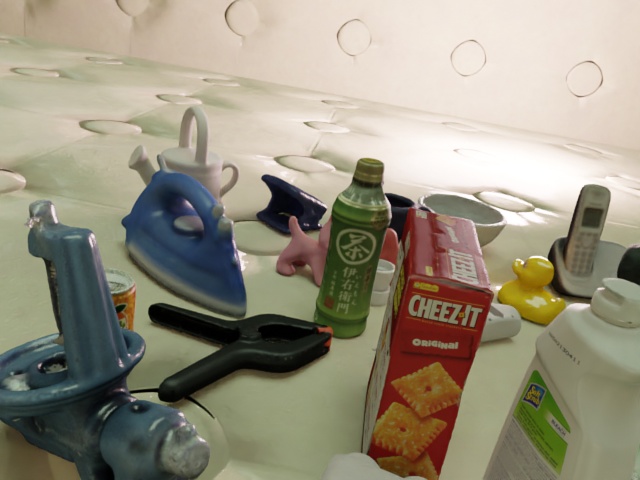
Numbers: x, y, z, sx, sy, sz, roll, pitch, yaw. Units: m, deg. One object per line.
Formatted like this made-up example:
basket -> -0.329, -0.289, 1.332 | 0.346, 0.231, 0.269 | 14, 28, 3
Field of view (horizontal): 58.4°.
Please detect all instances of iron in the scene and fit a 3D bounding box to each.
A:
iron -> -0.168, -0.015, 0.773 | 0.119, 0.141, 0.257 | -12, 31, -42

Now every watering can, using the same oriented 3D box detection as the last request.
watering can -> -0.215, -0.119, 0.929 | 0.100, 0.194, 0.173 | 26, 27, 33

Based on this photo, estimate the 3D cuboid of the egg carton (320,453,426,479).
egg carton -> 0.030, 0.218, 0.398 | 0.107, 0.069, 0.150 | 17, 23, 15

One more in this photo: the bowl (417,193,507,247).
bowl -> 0.256, -0.026, 1.064 | 0.167, 0.075, 0.167 | 9, 23, -3

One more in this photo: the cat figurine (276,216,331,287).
cat figurine -> 0.008, 0.003, 0.835 | 0.127, 0.118, 0.067 | 17, 24, 16

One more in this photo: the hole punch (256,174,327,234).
hole punch -> -0.048, -0.070, 1.019 | 0.101, 0.091, 0.108 | -12, 31, -42

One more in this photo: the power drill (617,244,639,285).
power drill -> 0.457, 0.103, 0.669 | 0.228, 0.208, 0.076 | 24, 27, 31

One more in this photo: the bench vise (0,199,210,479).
bench vise -> -0.160, 0.088, 0.430 | 0.207, 0.220, 0.122 | 14, 23, 10

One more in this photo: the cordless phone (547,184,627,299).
cordless phone -> 0.461, 0.004, 0.936 | 0.148, 0.185, 0.094 | 5, 23, -12

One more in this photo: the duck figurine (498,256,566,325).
duck figurine -> 0.323, 0.069, 0.854 | 0.078, 0.086, 0.104 | -7, 28, -35

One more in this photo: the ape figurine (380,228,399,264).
ape figurine -> 0.094, 0.025, 0.853 | 0.078, 0.092, 0.075 | -7, 28, -34

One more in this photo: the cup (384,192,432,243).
cup -> 0.126, -0.024, 0.977 | 0.118, 0.095, 0.091 | 6, 23, -10
